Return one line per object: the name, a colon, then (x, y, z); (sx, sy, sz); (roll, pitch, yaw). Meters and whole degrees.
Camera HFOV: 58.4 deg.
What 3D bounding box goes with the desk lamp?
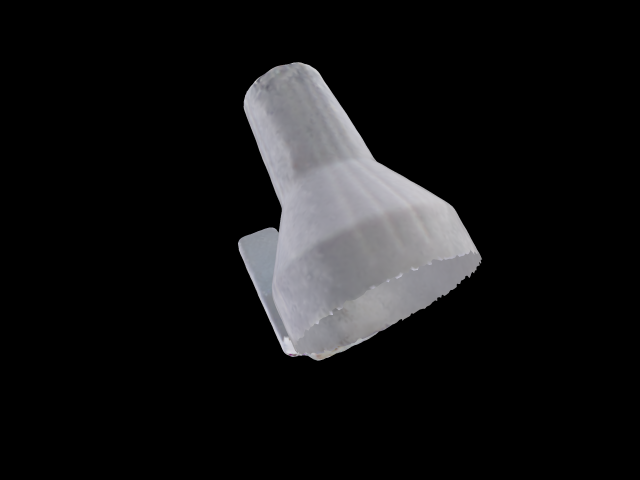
desk lamp: (0.004, 0.001, 0.400); (0.118, 0.214, 0.202); (-21, 54, -15)
